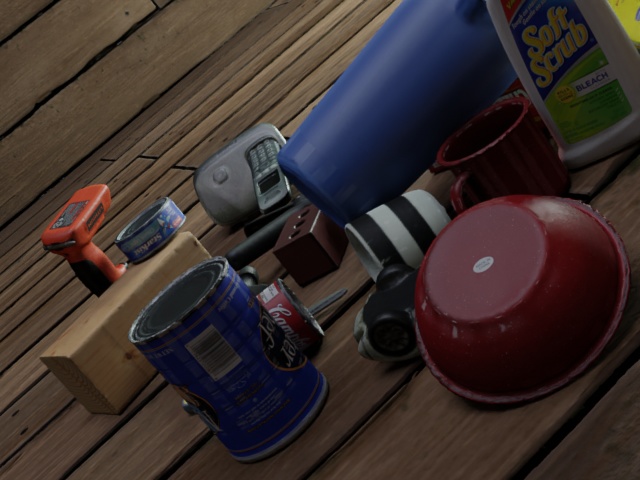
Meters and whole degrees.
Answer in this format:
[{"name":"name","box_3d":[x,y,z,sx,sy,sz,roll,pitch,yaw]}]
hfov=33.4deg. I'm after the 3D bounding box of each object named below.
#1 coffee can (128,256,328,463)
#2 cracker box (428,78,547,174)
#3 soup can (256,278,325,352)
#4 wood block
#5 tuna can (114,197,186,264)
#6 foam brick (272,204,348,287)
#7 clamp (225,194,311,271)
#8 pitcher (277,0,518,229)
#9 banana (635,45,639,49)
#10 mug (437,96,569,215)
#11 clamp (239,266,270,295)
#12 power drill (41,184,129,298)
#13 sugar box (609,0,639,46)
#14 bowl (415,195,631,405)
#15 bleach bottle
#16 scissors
[{"name":"coffee can","box_3d":[-0.075,0.099,0.883,0.103,0.140,0.103,-34,18,13]},{"name":"cracker box","box_3d":[0.199,-0.180,1.146,0.164,0.072,0.213,-21,26,43]},{"name":"soup can","box_3d":[-0.056,0.093,0.980,0.102,0.068,0.068,-38,18,1]},{"name":"wood block","box_3d":[-0.207,0.094,1.228,0.205,0.090,0.090,-48,21,-29]},{"name":"tuna can","box_3d":[-0.202,-0.012,1.269,0.086,0.033,0.086,-35,16,12]},{"name":"foam brick","box_3d":[-0.007,0.001,1.133,0.053,0.051,0.078,-29,20,27]},{"name":"clamp","box_3d":[-0.017,-0.037,1.256,0.210,0.036,0.164,-31,10,4]},{"name":"pitcher","box_3d":[0.077,-0.124,0.995,0.243,0.149,0.145,-48,38,-4]},{"name":"banana","box_3d":[0.281,-0.176,1.044,0.070,0.037,0.197,-37,12,52]},{"name":"mug","box_3d":[0.154,-0.056,0.915,0.093,0.081,0.117,-13,31,53]},{"name":"clamp","box_3d":[-0.086,0.067,1.149,0.120,0.039,0.172,-43,23,-25]},{"name":"power drill","box_3d":[-0.250,0.026,1.322,0.057,0.187,0.184,-12,33,30]},{"name":"sugar box","box_3d":[0.294,-0.230,0.976,0.093,0.048,0.176,-61,28,15]},{"name":"bowl","box_3d":[0.122,0.027,0.721,0.162,0.055,0.162,-22,49,27]},{"name":"bleach bottle","box_3d":[0.186,-0.184,0.890,0.103,0.250,0.068,-26,22,34]},{"name":"scissors","box_3d":[-0.062,0.112,1.030,0.202,0.016,0.096,-27,23,30]}]
